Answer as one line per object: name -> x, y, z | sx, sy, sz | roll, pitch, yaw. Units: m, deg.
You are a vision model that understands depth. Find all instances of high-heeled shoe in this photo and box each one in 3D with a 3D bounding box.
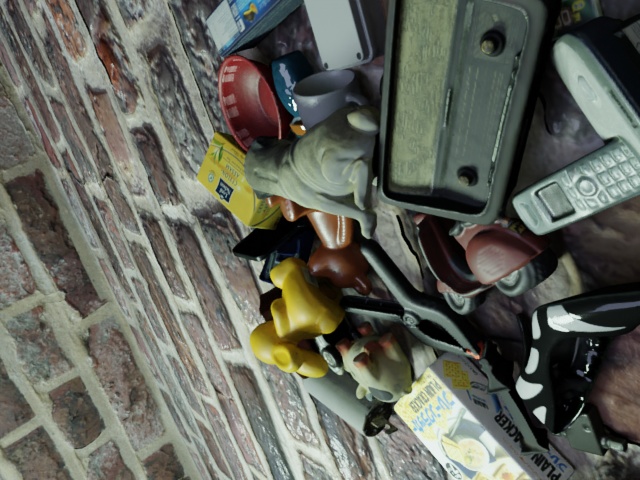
high-heeled shoe -> 0.269, 0.128, 0.538 | 0.248, 0.086, 0.145 | 119, 136, -73

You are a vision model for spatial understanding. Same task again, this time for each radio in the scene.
radio -> 0.130, -0.128, 0.500 | 0.131, 0.073, 0.229 | 18, 135, 22

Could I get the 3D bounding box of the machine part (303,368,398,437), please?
machine part -> 0.049, 0.291, 1.010 | 0.244, 0.079, 0.079 | 24, 133, 43

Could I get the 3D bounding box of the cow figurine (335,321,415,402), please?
cow figurine -> 0.086, 0.195, 0.825 | 0.127, 0.085, 0.195 | 58, 168, -6

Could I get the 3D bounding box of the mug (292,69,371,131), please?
mug -> 0.027, -0.153, 0.687 | 0.110, 0.081, 0.107 | 18, 140, 37

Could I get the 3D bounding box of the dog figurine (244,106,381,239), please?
dog figurine -> -0.015, -0.100, 0.617 | 0.191, 0.121, 0.172 | 18, 139, 18

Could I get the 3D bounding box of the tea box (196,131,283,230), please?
tea box -> -0.126, -0.101, 0.904 | 0.170, 0.068, 0.098 | 38, 110, 35

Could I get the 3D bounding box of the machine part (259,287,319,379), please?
machine part -> -0.048, 0.165, 0.991 | 0.179, 0.056, 0.179 | 59, -177, -6

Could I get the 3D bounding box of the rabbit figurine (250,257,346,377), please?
rabbit figurine -> -0.038, 0.139, 0.842 | 0.173, 0.121, 0.162 | -41, 51, 20

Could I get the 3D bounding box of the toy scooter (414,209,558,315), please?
toy scooter -> 0.171, 0.008, 0.610 | 0.135, 0.075, 0.184 | 56, 153, 6

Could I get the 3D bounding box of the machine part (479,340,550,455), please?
machine part -> 0.237, 0.195, 0.665 | 0.039, 0.084, 0.139 | -28, 89, 18

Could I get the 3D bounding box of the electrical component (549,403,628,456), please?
electrical component -> 0.309, 0.217, 0.631 | 0.094, 0.021, 0.063 | -6, 110, 57

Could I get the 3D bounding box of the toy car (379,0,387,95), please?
toy car -> 0.096, -0.224, 0.546 | 0.089, 0.053, 0.201 | 17, 133, 43

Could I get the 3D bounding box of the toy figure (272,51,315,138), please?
toy figure -> -0.022, -0.179, 0.745 | 0.058, 0.064, 0.154 | -11, 116, 18

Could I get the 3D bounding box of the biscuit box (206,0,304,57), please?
biscuit box -> -0.081, -0.314, 0.715 | 0.203, 0.063, 0.059 | -9, 107, 56

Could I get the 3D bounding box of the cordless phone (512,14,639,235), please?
cordless phone -> 0.218, -0.086, 0.460 | 0.146, 0.089, 0.184 | 57, 153, 5

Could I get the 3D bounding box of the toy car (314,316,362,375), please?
toy car -> 0.009, 0.139, 0.941 | 0.201, 0.073, 0.056 | 59, 152, 1

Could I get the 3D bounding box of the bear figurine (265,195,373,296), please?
bear figurine -> 0.002, -0.003, 0.793 | 0.120, 0.132, 0.195 | -140, 39, -58

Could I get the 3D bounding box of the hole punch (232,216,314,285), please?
hole punch -> -0.069, 0.018, 0.924 | 0.092, 0.116, 0.142 | 54, 157, -23
